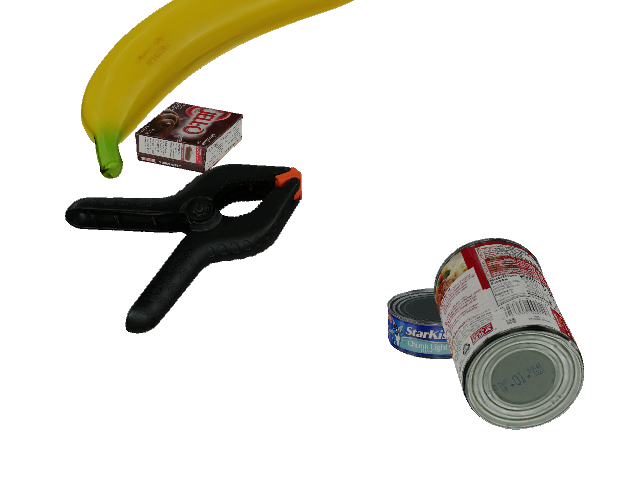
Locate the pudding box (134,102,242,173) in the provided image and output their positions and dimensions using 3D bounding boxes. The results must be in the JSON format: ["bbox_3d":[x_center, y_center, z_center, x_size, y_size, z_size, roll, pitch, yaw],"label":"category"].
[{"bbox_3d":[-0.152,-0.122,1.248,0.090,0.039,0.113,11,31,15],"label":"pudding box"}]

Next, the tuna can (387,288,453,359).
[{"bbox_3d":[0.100,0.070,0.908,0.086,0.034,0.086,-1,16,0],"label":"tuna can"}]

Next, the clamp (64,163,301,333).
[{"bbox_3d":[-0.096,-0.016,0.773,0.171,0.120,0.039,-31,-24,-25],"label":"clamp"}]

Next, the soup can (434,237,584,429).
[{"bbox_3d":[0.106,0.051,0.614,0.068,0.068,0.102,0,28,-3],"label":"soup can"}]

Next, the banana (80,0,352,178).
[{"bbox_3d":[-0.055,-0.103,0.554,0.070,0.197,0.037,40,-24,20],"label":"banana"}]
